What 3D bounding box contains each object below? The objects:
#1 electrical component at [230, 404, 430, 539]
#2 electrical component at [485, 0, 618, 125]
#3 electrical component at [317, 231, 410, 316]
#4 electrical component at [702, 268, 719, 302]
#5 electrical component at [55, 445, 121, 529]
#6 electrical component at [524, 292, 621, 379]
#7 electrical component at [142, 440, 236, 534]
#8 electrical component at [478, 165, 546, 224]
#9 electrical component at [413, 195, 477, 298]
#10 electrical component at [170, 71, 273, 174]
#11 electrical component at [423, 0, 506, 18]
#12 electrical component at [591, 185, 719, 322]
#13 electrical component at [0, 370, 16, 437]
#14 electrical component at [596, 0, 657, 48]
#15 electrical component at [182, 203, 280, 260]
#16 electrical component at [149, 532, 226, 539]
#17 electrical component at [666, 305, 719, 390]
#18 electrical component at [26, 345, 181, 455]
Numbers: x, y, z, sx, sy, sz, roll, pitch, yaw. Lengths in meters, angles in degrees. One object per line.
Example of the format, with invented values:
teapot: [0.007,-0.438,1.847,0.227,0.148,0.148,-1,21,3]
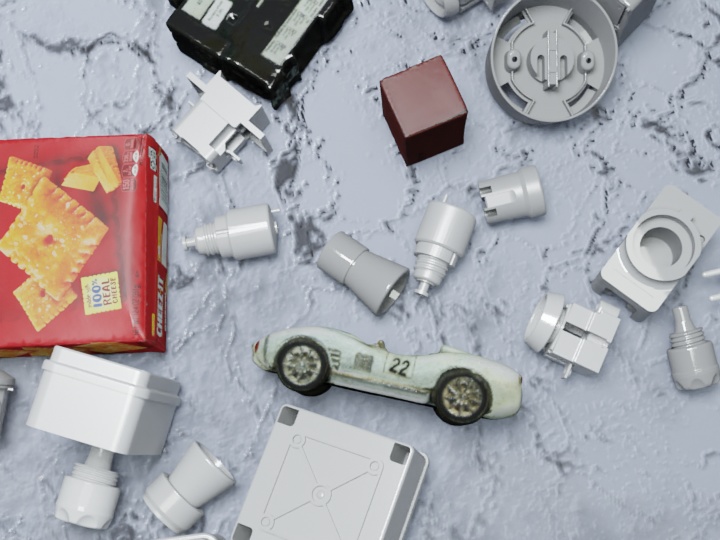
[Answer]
electrical component: [-0.020,0.164,0.768,0.109,0.056,0.108,15,75,21]
electrical component: [0.147,-0.163,0.839,0.099,0.064,0.099,0,88,-5]
electrical component: [0.000,0.000,0.827,0.065,0.044,0.044,35,82,14]
electrical component: [0.296,0.005,0.806,0.076,0.047,0.083,-13,77,0]
electrical component: [-0.199,0.159,0.801,0.043,0.043,0.062,13,77,6]
electrical component: [0.157,0.047,0.806,0.055,0.048,0.066,25,80,0]
electrical component: [-0.127,0.161,0.796,0.055,0.045,0.045,-45,79,-6]
electrical component: [0.118,-0.057,0.834,0.046,0.040,0.040,-13,77,6]
electrical component: [0.061,-0.017,0.827,0.040,0.040,0.078,20,80,7]
electrical component: [-0.112,-0.115,0.857,0.081,0.042,0.063,41,84,11]
electrical component: [0.078,-0.240,0.867,0.057,0.058,0.078,-32,78,-7]
electrical component: [0.223,-0.013,0.810,0.050,0.055,0.089,37,82,10]
electrical component: [-0.302,0.096,0.802,0.080,0.080,0.051,8,84,5]
electrical component: [0.200,-0.225,0.836,0.062,0.096,0.061,43,82,10]
electrical component: [-0.099,-0.027,0.837,0.078,0.040,0.040,-10,77,1]
electrical component: [-0.131,0.249,0.770,0.078,0.057,0.113,-8,77,1]
electrical component: [0.245,0.057,0.800,0.035,0.035,0.061,-13,88,0]
electrical component: [-0.181,0.096,0.778,0.078,0.113,0.057,15,82,6]
